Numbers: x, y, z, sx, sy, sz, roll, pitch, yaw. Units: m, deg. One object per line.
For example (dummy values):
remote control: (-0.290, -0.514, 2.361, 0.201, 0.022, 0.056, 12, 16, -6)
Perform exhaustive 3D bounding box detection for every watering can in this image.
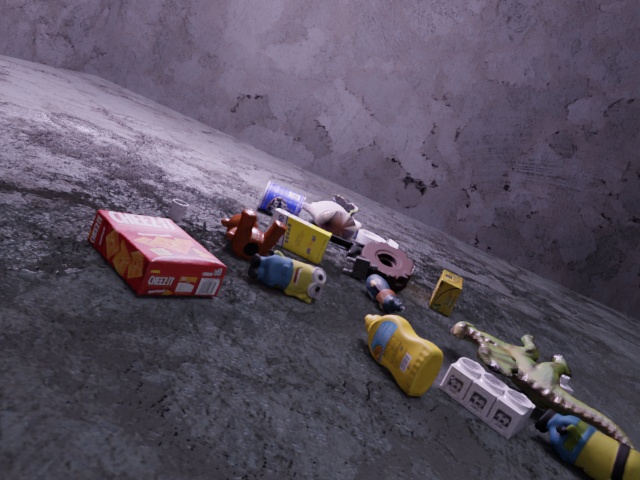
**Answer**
watering can: (0.006, -0.095, 1.888, 0.346, 0.103, 0.227, 21, 13, -16)

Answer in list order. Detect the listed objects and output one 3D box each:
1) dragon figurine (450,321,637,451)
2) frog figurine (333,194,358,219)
dragon figurine: (0.424, 0.285, 1.072, 0.241, 0.121, 0.416, 18, 12, -29)
frog figurine: (0.072, -0.104, 2.121, 0.137, 0.125, 0.157, 12, -22, -15)
